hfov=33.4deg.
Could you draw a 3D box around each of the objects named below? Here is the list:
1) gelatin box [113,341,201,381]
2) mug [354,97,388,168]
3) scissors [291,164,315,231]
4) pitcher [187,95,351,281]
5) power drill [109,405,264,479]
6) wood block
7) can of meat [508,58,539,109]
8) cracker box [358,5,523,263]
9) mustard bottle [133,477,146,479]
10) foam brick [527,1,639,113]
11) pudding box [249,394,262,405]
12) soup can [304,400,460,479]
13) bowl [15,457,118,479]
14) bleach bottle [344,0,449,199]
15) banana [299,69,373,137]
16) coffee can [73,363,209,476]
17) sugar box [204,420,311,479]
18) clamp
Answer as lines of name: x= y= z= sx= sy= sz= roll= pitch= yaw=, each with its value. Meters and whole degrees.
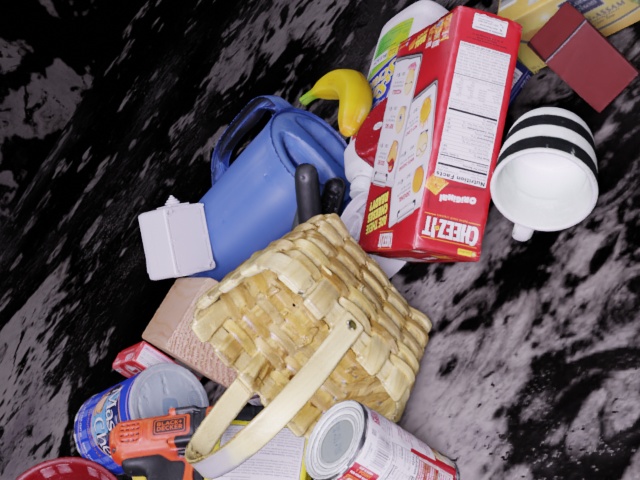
gelatin box: x=-0.199 y=0.161 z=1.292 sx=0.073 sy=0.089 sz=0.030 roll=-24 pitch=35 yaw=57
mug: x=0.093 y=-0.109 z=1.123 sx=0.093 sy=0.081 sz=0.117 roll=-30 pitch=34 yaw=44
scissors: x=-0.030 y=0.024 z=1.177 sx=0.096 sy=0.016 sz=0.202 roll=-112 pitch=38 yaw=-49
pitcher: x=-0.079 y=-0.049 z=1.299 sx=0.243 sy=0.145 sz=0.149 roll=-40 pitch=27 yaw=36
power drill: x=-0.113 y=0.243 z=1.013 sx=0.184 sy=0.057 sz=0.187 roll=-9 pitch=47 yaw=6
wood block: x=-0.129 y=0.101 z=1.202 sx=0.090 sy=0.090 sz=0.206 roll=-59 pitch=12 yaw=-10
can of meat: x=0.163 y=-0.159 z=1.093 sx=0.084 sy=0.057 sz=0.102 roll=-55 pitch=24 yaw=3
cracker box: x=0.108 y=-0.088 z=0.976 sx=0.164 sy=0.072 sz=0.214 roll=175 pitch=106 yaw=-75
mustard bottle: x=-0.148 y=0.273 z=1.071 sx=0.096 sy=0.058 sz=0.191 roll=-15 pitch=47 yaw=12
foam brick: x=0.232 y=-0.161 z=0.940 sx=0.051 sy=0.078 sz=0.053 roll=-46 pitch=27 yaw=16
pudding box: x=-0.020 y=0.124 z=1.081 sx=0.114 sy=0.039 sz=0.090 roll=-22 pitch=38 yaw=48
soup can: x=0.047 y=0.173 z=0.809 sx=0.069 sy=0.102 sz=0.068 roll=-39 pitch=30 yaw=28
bowl: x=-0.290 y=0.334 z=1.220 sx=0.055 sy=0.162 sz=0.162 roll=84 pitch=-155 yaw=-60
bleach bottle: x=0.086 y=-0.153 z=1.224 sx=0.103 sy=0.068 sz=0.250 roll=-24 pitch=40 yaw=51
banana: x=0.029 y=-0.162 z=1.219 sx=0.069 sy=0.037 sz=0.198 roll=-54 pitch=20 yaw=5
coffee can: x=-0.208 y=0.209 z=1.236 sx=0.141 sy=0.102 sz=0.102 roll=-29 pitch=34 yaw=45
sugar box: x=-0.059 y=0.243 z=0.934 sx=0.093 sy=0.048 sz=0.176 roll=3 pitch=47 yaw=8
clamp: x=-0.007 y=0.001 z=1.127 sx=0.039 sy=0.120 sz=0.171 roll=0 pitch=77 yaw=24
